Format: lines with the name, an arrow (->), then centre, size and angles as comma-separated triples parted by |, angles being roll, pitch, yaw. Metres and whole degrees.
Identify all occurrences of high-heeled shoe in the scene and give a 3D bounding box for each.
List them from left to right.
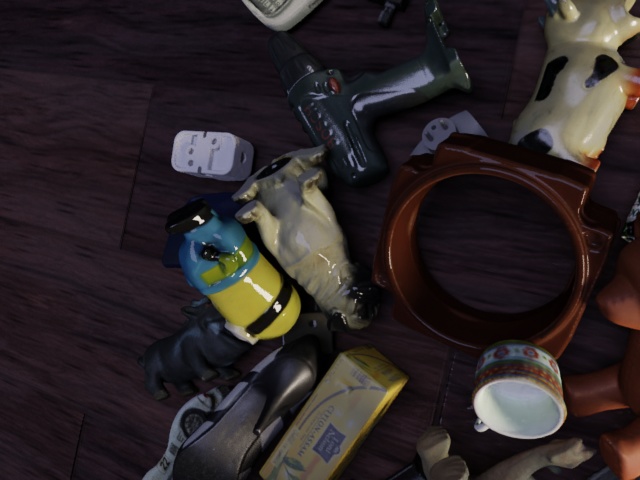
high-heeled shoe -> -0.085, 0.207, 0.622 | 0.086, 0.145, 0.248 | 40, 126, -3

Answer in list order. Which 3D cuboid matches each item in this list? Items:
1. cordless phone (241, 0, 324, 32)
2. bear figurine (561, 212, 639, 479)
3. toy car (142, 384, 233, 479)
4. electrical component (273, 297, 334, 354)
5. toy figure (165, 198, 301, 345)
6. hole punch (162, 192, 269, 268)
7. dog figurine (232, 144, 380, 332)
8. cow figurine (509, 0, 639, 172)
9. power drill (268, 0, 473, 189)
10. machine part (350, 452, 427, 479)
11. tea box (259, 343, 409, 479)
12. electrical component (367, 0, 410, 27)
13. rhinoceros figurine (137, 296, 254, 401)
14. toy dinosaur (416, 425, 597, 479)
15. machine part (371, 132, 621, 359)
cordless phone -> -0.056, -0.348, 0.629 | 0.146, 0.184, 0.089 | -38, 68, 16
bear figurine -> 0.274, 0.085, 0.457 | 0.132, 0.120, 0.195 | -22, 114, 6
toy car -> -0.171, 0.270, 0.687 | 0.056, 0.073, 0.201 | 31, 98, 22
electrical component -> -0.023, 0.111, 0.656 | 0.078, 0.045, 0.102 | -10, 84, -5
toy figure -> -0.090, 0.037, 0.577 | 0.089, 0.082, 0.180 | -17, 119, 22
hole punch -> -0.130, -0.006, 0.687 | 0.142, 0.092, 0.115 | 0, 82, 27
dog figurine -> -0.004, 0.001, 0.632 | 0.121, 0.172, 0.190 | -23, 116, 17
cow figurine -> 0.255, -0.160, 0.538 | 0.127, 0.085, 0.194 | 28, 98, 16
power drill -> 0.056, -0.192, 0.625 | 0.207, 0.086, 0.232 | -25, 78, 16
machine part -> 0.077, 0.293, 0.600 | 0.139, 0.039, 0.084 | -40, 67, 17
tea box -> 0.018, 0.205, 0.599 | 0.068, 0.098, 0.169 | 35, 101, 22
electrical component -> 0.082, -0.309, 0.654 | 0.063, 0.021, 0.094 | 27, 97, 23
rhinoceros figurine -> -0.150, 0.132, 0.695 | 0.190, 0.073, 0.112 | -33, 66, 18
toy dinosaur -> 0.081, 0.345, 0.528 | 0.471, 0.105, 0.198 | -43, 95, 15
machine part -> 0.161, 0.010, 0.524 | 0.201, 0.087, 0.201 | 23, 116, 23
